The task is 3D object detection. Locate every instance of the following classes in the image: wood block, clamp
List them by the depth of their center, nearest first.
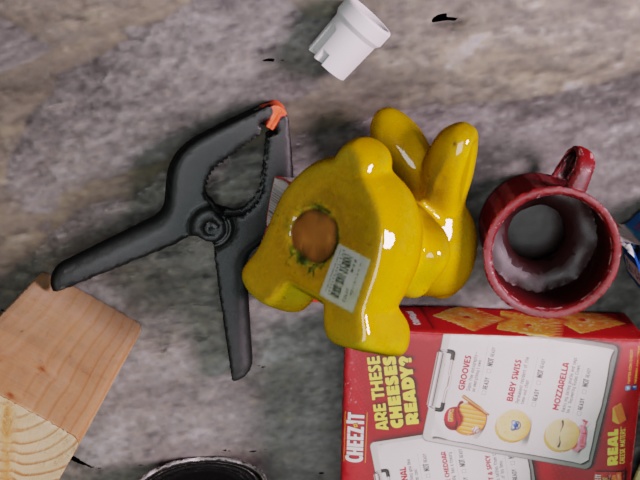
[{"bbox_3d":[-0.197,0.107,0.731,0.090,0.206,0.091,30,103,-7],"label":"wood block"},{"bbox_3d":[-0.091,-0.012,0.781,0.164,0.036,0.210,22,103,-13],"label":"clamp"}]

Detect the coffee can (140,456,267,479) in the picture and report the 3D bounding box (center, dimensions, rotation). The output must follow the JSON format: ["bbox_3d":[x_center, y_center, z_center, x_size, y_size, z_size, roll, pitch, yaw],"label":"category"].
[{"bbox_3d":[-0.088,0.252,0.820,0.103,0.103,0.140,-2,105,2],"label":"coffee can"}]

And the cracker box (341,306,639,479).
[{"bbox_3d":[0.123,0.136,0.801,0.213,0.072,0.164,2,103,2],"label":"cracker box"}]

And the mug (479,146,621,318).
[{"bbox_3d":[0.161,-0.012,0.754,0.093,0.081,0.117,18,105,-3],"label":"mug"}]

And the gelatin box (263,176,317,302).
[{"bbox_3d":[-0.005,0.001,0.774,0.073,0.030,0.089,3,108,-32],"label":"gelatin box"}]
